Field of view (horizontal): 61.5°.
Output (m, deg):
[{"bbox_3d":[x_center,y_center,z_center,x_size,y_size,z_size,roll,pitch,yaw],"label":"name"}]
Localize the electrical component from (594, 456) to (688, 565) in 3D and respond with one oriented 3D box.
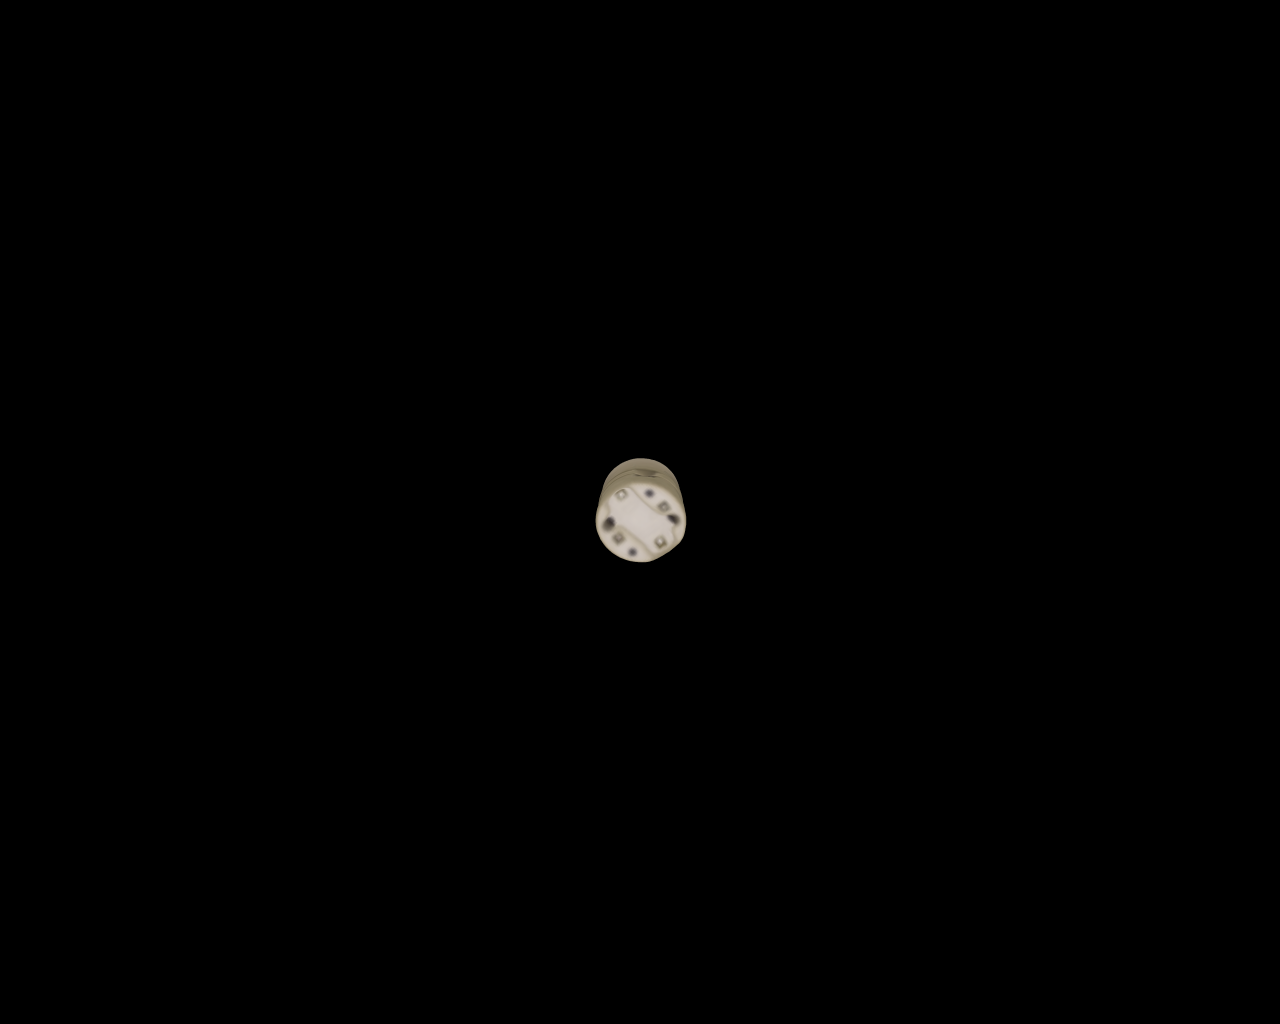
[{"bbox_3d":[0.001,-0.003,0.650,0.055,0.055,0.047,0,24,0],"label":"electrical component"}]
